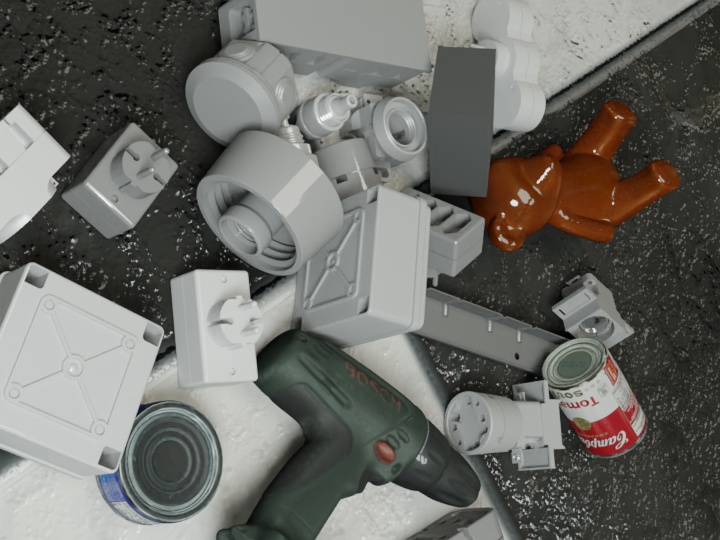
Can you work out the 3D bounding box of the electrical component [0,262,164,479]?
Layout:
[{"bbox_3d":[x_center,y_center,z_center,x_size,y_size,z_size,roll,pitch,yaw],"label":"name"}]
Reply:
[{"bbox_3d":[-0.199,0.067,0.703,0.109,0.056,0.108,31,60,-31],"label":"electrical component"}]

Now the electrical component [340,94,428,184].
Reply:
[{"bbox_3d":[0.022,-0.118,0.942,0.058,0.057,0.078,0,79,-41],"label":"electrical component"}]

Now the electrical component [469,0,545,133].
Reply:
[{"bbox_3d":[0.136,-0.208,1.067,0.074,0.052,0.138,2,77,-40],"label":"electrical component"}]

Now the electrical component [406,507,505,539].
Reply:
[{"bbox_3d":[0.078,0.244,0.896,0.095,0.054,0.059,-20,92,-42],"label":"electrical component"}]

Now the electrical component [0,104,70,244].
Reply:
[{"bbox_3d":[-0.239,-0.055,0.705,0.055,0.050,0.089,48,53,-21],"label":"electrical component"}]

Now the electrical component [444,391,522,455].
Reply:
[{"bbox_3d":[0.111,0.136,0.954,0.047,0.055,0.055,9,73,-43],"label":"electrical component"}]

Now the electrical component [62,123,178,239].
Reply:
[{"bbox_3d":[-0.160,-0.068,0.759,0.047,0.077,0.065,45,53,-23],"label":"electrical component"}]

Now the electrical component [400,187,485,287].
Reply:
[{"bbox_3d":[0.060,-0.019,0.944,0.047,0.083,0.075,-39,142,-40],"label":"electrical component"}]

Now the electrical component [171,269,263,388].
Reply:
[{"bbox_3d":[-0.097,0.040,0.786,0.047,0.076,0.083,2,78,-41],"label":"electrical component"}]

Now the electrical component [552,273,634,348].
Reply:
[{"bbox_3d":[0.232,0.042,1.078,0.081,0.042,0.063,39,28,-27],"label":"electrical component"}]

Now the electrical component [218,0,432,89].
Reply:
[{"bbox_3d":[-0.032,-0.221,0.920,0.186,0.060,0.105,1,78,-41],"label":"electrical component"}]

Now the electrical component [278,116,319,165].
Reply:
[{"bbox_3d":[-0.055,-0.088,0.879,0.040,0.040,0.078,-10,84,-42],"label":"electrical component"}]

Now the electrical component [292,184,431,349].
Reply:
[{"bbox_3d":[0.000,0.000,0.858,0.056,0.109,0.108,18,68,-34],"label":"electrical component"}]

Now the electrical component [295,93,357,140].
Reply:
[{"bbox_3d":[-0.026,-0.132,0.902,0.035,0.061,0.035,12,71,-38],"label":"electrical component"}]

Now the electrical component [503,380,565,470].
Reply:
[{"bbox_3d":[0.151,0.144,0.994,0.064,0.042,0.081,7,73,-38],"label":"electrical component"}]

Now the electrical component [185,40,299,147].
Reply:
[{"bbox_3d":[-0.090,-0.136,0.836,0.080,0.080,0.051,51,46,-19],"label":"electrical component"}]

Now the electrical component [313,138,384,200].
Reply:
[{"bbox_3d":[-0.012,-0.081,0.906,0.055,0.055,0.047,-15,85,-42],"label":"electrical component"}]

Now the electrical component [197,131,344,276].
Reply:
[{"bbox_3d":[-0.073,-0.044,0.810,0.108,0.108,0.060,51,58,-19],"label":"electrical component"}]
